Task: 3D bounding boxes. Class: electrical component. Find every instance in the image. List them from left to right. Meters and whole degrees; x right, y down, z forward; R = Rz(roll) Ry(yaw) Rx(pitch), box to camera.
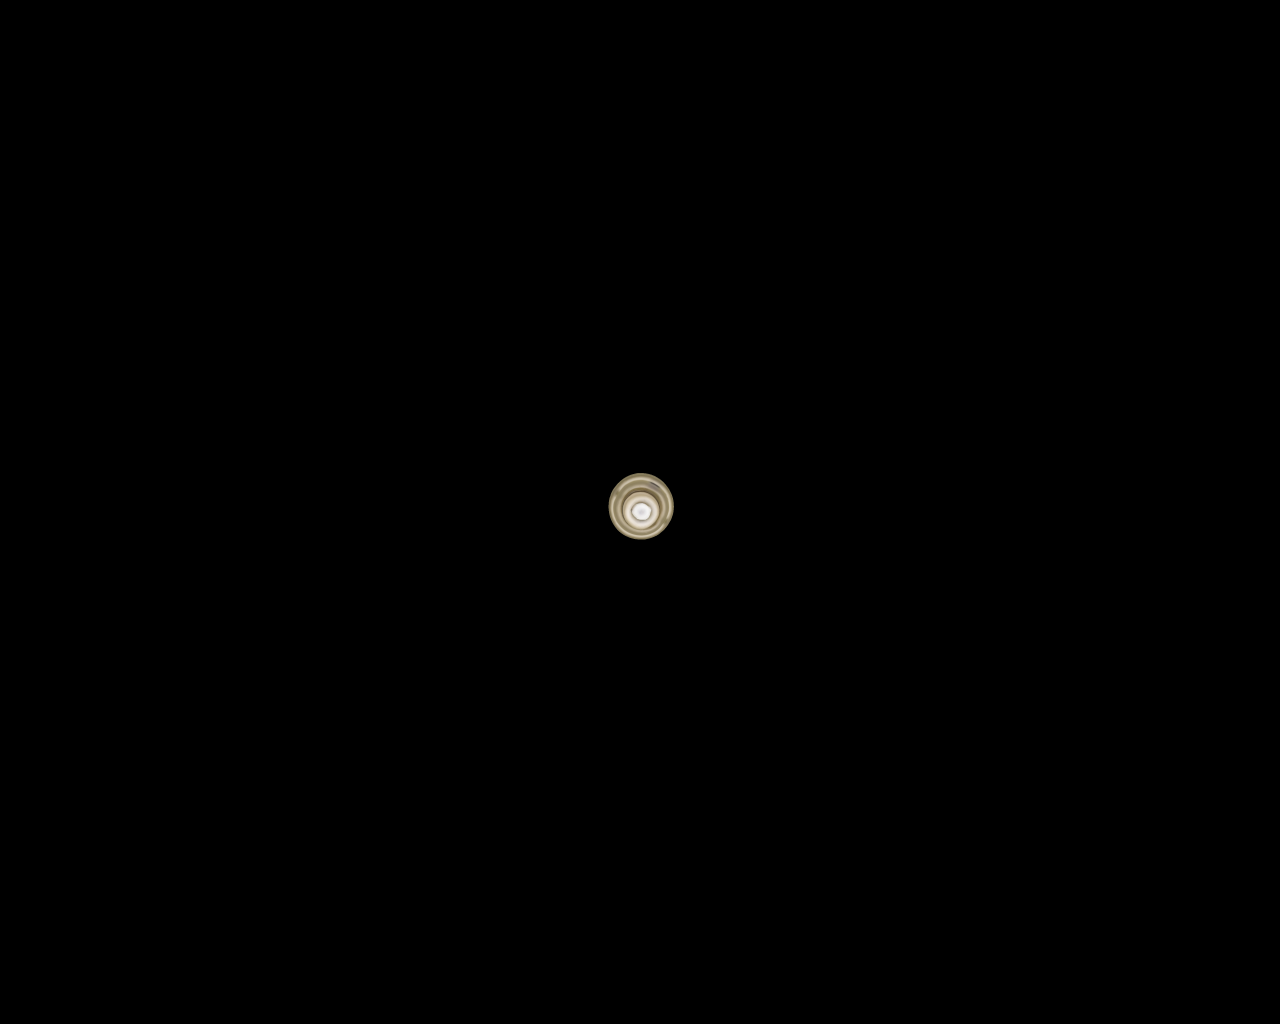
[{"bbox_3d":[0.001,-0.003,0.650,0.040,0.040,0.078,0,4,0],"label":"electrical component"}]
